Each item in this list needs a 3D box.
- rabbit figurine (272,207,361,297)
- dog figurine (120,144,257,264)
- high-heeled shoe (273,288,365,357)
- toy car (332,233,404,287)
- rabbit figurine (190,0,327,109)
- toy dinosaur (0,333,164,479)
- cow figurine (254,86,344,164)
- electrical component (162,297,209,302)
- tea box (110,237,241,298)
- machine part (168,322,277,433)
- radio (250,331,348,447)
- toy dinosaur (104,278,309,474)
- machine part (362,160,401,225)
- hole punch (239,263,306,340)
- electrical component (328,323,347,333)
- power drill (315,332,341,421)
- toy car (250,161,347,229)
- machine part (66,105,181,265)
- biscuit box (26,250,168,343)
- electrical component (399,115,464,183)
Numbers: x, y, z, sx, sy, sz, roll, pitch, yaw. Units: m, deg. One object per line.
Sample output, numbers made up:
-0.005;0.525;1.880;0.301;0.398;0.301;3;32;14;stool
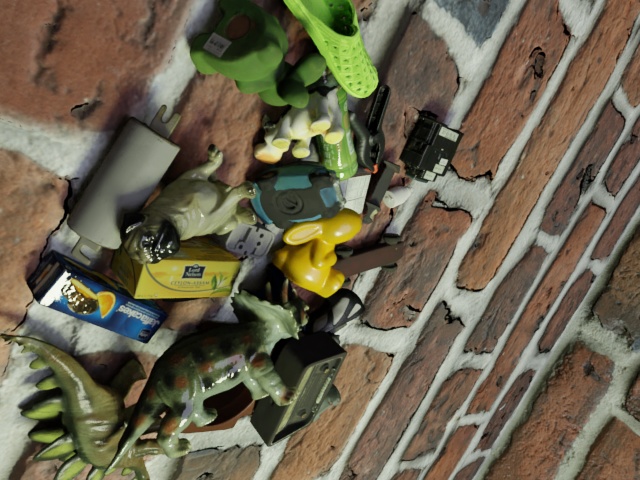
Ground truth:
-0.002;-0.003;1.007;0.162;0.122;0.173;31;120;-24;rabbit figurine
-0.201;-0.026;0.784;0.190;0.121;0.172;-41;162;-22;dog figurine
-0.005;0.209;1.138;0.145;0.086;0.248;27;79;-16;high-heeled shoe
0.104;0.040;1.193;0.202;0.053;0.089;-16;116;-32;toy car
-0.069;-0.253;0.770;0.121;0.159;0.170;-64;155;-4;rabbit figurine
-0.363;0.292;0.874;0.198;0.105;0.470;-26;128;-25;toy dinosaur
-0.041;-0.185;0.858;0.068;0.167;0.098;25;58;-47;cow figurine
-0.231;0.090;0.897;0.094;0.063;0.021;11;71;-58;electrical component
-0.223;0.040;0.840;0.169;0.098;0.068;7;111;-44;tea box
-0.195;0.260;1.027;0.201;0.087;0.201;16;103;-49;machine part
-0.042;0.292;1.067;0.131;0.073;0.229;-8;131;-46;radio
-0.176;0.202;0.848;0.405;0.131;0.192;-24;96;-17;toy dinosaur
0.123;-0.096;1.116;0.138;0.039;0.084;-65;165;5;machine part
-0.075;0.119;1.031;0.092;0.116;0.142;-44;140;-25;hole punch
0.022;0.183;1.221;0.102;0.045;0.078;-36;108;-25;electrical component
-0.019;0.327;1.231;0.232;0.086;0.207;-37;144;-6;power drill
-0.035;-0.092;0.923;0.103;0.162;0.109;-80;155;-48;toy car
-0.268;-0.077;0.732;0.079;0.079;0.243;29;95;-50;machine part
-0.325;0.091;0.803;0.063;0.059;0.202;-53;140;-3;biscuit box
0.237;-0.190;1.163;0.115;0.058;0.134;11;109;-45;electrical component
